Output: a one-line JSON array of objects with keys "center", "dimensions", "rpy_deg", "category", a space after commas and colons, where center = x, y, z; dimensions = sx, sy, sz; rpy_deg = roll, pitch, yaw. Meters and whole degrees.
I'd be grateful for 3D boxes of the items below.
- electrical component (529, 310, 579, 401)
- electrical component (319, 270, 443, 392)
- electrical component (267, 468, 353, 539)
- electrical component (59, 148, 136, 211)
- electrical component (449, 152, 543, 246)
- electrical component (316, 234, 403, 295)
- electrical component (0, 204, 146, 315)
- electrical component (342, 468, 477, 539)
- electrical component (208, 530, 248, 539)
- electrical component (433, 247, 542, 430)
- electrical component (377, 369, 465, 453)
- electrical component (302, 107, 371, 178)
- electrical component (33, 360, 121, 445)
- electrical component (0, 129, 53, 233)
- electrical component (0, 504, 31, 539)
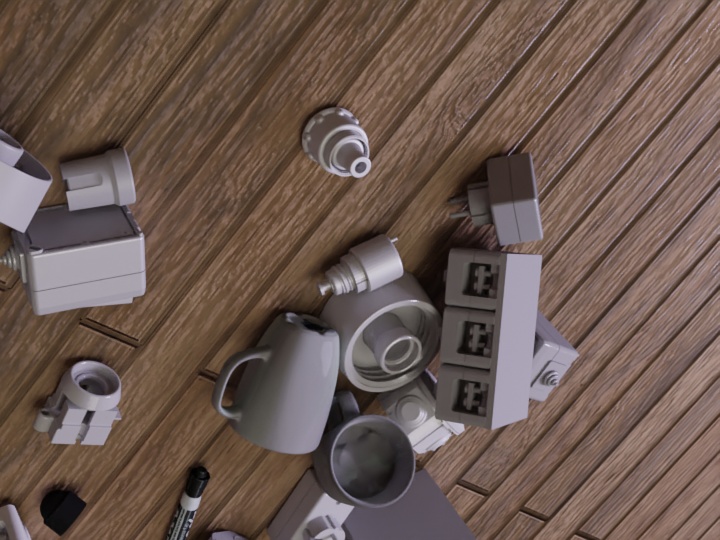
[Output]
[{"center": [0.155, 0.077, 1.020], "dimensions": [0.061, 0.096, 0.061], "rpy_deg": [20, 112, -39], "category": "electrical component"}, {"center": [0.023, 0.058, 0.953], "dimensions": [0.108, 0.060, 0.108], "rpy_deg": [-16, 129, -21], "category": "electrical component"}, {"center": [-0.039, 0.251, 1.045], "dimensions": [0.047, 0.075, 0.083], "rpy_deg": [21, 110, -39], "category": "electrical component"}, {"center": [-0.185, -0.063, 0.758], "dimensions": [0.046, 0.040, 0.040], "rpy_deg": [-13, 128, -16], "category": "electrical component"}, {"center": [0.114, -0.058, 0.927], "dimensions": [0.077, 0.065, 0.047], "rpy_deg": [-9, 132, 11], "category": "electrical component"}, {"center": [0.000, 0.000, 0.912], "dimensions": [0.078, 0.040, 0.040], "rpy_deg": [-25, 131, -13], "category": "electrical component"}, {"center": [-0.207, -0.007, 0.768], "dimensions": [0.096, 0.061, 0.061], "rpy_deg": [-11, 127, -24], "category": "electrical component"}, {"center": [0.064, 0.297, 1.064], "dimensions": [0.105, 0.186, 0.060], "rpy_deg": [-20, 130, -18], "category": "electrical component"}, {"center": [-0.124, 0.290, 1.021], "dimensions": [0.080, 0.080, 0.051], "rpy_deg": [30, 98, -41], "category": "electrical component"}, {"center": [0.111, 0.057, 0.953], "dimensions": [0.089, 0.062, 0.150], "rpy_deg": [0, 95, -61], "category": "electrical component"}, {"center": [0.058, 0.131, 1.015], "dimensions": [0.051, 0.080, 0.080], "rpy_deg": [-38, 133, 6], "category": "electrical component"}, {"center": [-0.013, -0.092, 0.822], "dimensions": [0.048, 0.062, 0.048], "rpy_deg": [-16, 129, -21], "category": "electrical component"}, {"center": [-0.219, 0.106, 0.855], "dimensions": [0.066, 0.048, 0.055], "rpy_deg": [9, 125, -35], "category": "electrical component"}, {"center": [-0.249, -0.062, 0.683], "dimensions": [0.099, 0.099, 0.064], "rpy_deg": [32, 96, -42], "category": "electrical component"}, {"center": [-0.298, 0.246, 0.901], "dimensions": [0.050, 0.055, 0.089], "rpy_deg": [-21, 130, -17], "category": "electrical component"}]
